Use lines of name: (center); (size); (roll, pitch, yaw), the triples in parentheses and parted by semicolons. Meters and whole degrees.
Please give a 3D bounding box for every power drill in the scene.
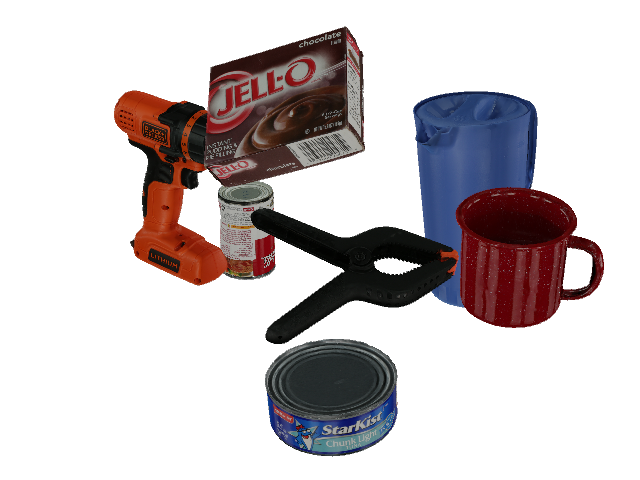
power drill: (-0.133, -0.051, 1.104); (0.185, 0.188, 0.057); (23, 34, 29)

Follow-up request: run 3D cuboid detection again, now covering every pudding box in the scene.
pudding box: (-0.025, -0.094, 0.757); (0.114, 0.090, 0.039); (-12, -32, 19)

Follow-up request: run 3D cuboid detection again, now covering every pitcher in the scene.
pitcher: (0.188, -0.051, 1.268); (0.149, 0.243, 0.145); (-2, 24, 5)

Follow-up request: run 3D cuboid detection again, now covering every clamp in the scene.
clamp: (0.034, 0.035, 1.058); (0.210, 0.164, 0.036); (2, -40, -4)

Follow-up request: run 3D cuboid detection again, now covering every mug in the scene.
mug: (0.164, 0.017, 0.844); (0.117, 0.081, 0.093); (8, 33, 16)

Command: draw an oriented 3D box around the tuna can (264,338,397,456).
tuna can: (0.008, 0.102, 0.695); (0.086, 0.034, 0.086); (-3, 28, 2)

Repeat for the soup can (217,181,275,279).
soup can: (-0.089, -0.013, 1.281); (0.068, 0.102, 0.068); (0, 26, 0)
